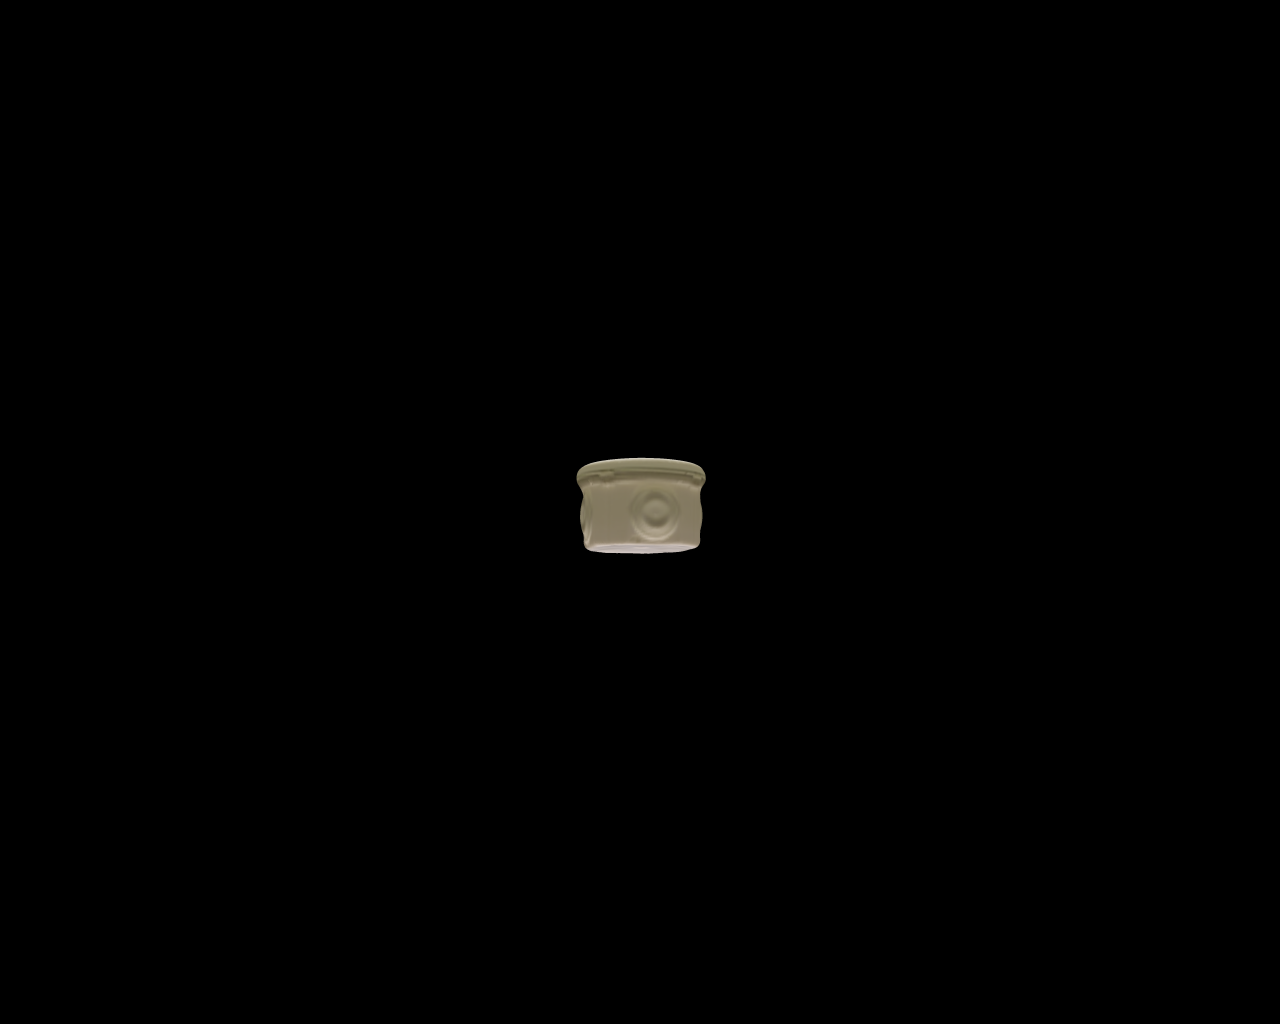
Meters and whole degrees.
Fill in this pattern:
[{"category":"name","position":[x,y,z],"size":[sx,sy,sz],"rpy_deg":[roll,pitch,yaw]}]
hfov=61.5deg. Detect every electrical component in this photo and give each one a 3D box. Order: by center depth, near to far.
[{"category":"electrical component","position":[0.001,-0.003,0.650],"size":[0.080,0.051,0.080],"rpy_deg":[0,-7,0]}]
